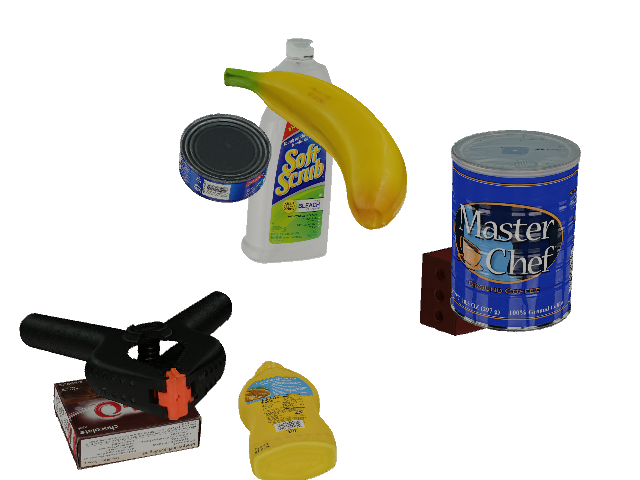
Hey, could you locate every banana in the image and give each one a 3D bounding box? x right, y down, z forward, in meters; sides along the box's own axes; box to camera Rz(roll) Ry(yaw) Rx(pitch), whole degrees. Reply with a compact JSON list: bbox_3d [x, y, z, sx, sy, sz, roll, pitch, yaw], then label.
[{"bbox_3d":[0.009,-0.060,0.655,0.069,0.037,0.198,-15,36,-23],"label":"banana"}]

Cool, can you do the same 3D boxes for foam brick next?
[{"bbox_3d":[0.138,0.051,1.087,0.051,0.078,0.053,-13,20,-39],"label":"foam brick"}]

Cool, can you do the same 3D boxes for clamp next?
[{"bbox_3d":[-0.114,0.076,0.759,0.164,0.036,0.210,-9,14,-24],"label":"clamp"}]

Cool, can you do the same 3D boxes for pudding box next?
[{"bbox_3d":[-0.173,0.156,0.952,0.113,0.039,0.090,-8,27,-24],"label":"pudding box"}]

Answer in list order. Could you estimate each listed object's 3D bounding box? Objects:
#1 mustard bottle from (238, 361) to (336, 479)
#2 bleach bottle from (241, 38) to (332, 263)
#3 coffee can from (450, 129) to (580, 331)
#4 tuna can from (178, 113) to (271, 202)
[{"bbox_3d":[-0.046,0.201,1.251,0.096,0.058,0.192,-8,29,-9],"label":"mustard bottle"},{"bbox_3d":[-0.036,-0.103,1.222,0.102,0.251,0.068,-5,21,-22],"label":"bleach bottle"},{"bbox_3d":[0.159,-0.010,0.884,0.103,0.140,0.103,-2,23,1],"label":"coffee can"},{"bbox_3d":[-0.090,-0.077,1.006,0.086,0.086,0.034,0,-37,-12],"label":"tuna can"}]
